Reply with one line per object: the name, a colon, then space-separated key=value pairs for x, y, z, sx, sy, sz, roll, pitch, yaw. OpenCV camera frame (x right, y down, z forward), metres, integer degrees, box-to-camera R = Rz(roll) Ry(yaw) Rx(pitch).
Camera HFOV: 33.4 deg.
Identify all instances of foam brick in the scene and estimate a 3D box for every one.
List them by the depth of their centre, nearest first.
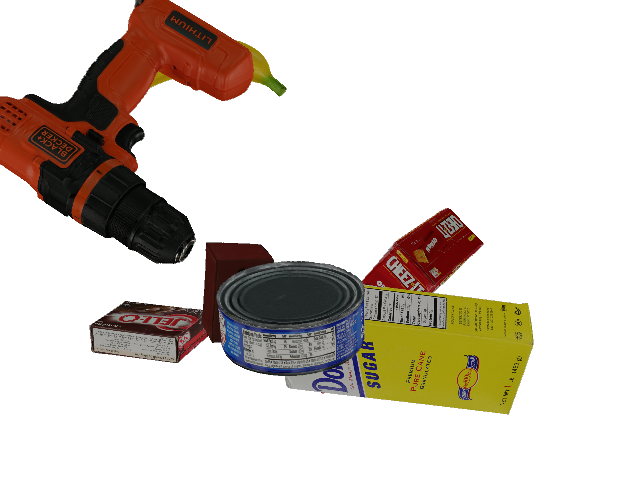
foam brick: x=-0.074 y=0.045 z=0.947 sx=0.053 sy=0.078 sz=0.051 roll=0 pitch=15 yaw=-16

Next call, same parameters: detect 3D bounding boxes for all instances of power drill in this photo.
power drill: x=-0.131 y=-0.087 z=0.789 sx=0.184 sy=0.187 sz=0.057 roll=33 pitch=-32 yaw=9

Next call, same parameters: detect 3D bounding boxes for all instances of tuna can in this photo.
tuna can: x=-0.017 y=0.044 z=0.620 sx=0.086 sy=0.034 sz=0.086 roll=-2 pitch=23 yaw=1

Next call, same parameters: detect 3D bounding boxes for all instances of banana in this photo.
banana: x=-0.130 y=-0.176 z=1.080 sx=0.197 sy=0.070 sz=0.037 roll=-7 pitch=-39 yaw=-29

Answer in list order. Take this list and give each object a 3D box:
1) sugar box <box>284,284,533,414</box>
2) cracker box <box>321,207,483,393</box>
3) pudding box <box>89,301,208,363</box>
sugar box: x=0.063 y=0.080 z=0.801 sx=0.176 sy=0.048 sz=0.093 roll=4 pitch=-44 yaw=-1
cracker box: x=0.076 y=0.068 z=1.267 sx=0.214 sy=0.072 sz=0.164 roll=-48 pitch=-8 yaw=31
pudding box: x=-0.198 y=0.106 z=1.245 sx=0.114 sy=0.039 sz=0.090 roll=3 pitch=15 yaw=17
